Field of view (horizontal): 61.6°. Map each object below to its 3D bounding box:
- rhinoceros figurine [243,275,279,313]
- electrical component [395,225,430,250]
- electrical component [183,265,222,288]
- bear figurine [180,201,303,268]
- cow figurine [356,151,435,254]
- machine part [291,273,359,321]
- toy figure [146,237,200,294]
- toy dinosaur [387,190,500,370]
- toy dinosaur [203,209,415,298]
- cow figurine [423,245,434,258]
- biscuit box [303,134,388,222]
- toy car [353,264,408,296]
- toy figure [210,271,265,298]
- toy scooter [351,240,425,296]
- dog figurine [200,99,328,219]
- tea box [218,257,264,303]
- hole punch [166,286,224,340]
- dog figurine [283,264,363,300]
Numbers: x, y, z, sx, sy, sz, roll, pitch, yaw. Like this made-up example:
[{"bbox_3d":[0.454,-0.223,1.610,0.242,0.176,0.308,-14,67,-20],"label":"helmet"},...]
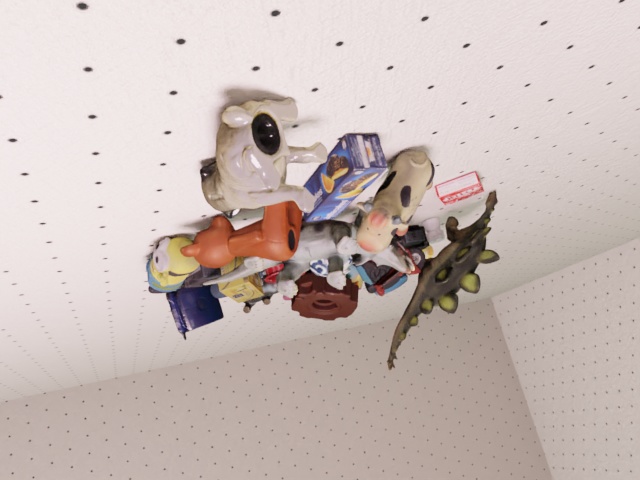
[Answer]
[{"bbox_3d":[-0.131,0.119,1.383,0.190,0.073,0.112,-27,-178,23],"label":"rhinoceros figurine"},{"bbox_3d":[0.212,0.008,1.388,0.115,0.058,0.134,-10,164,-23],"label":"electrical component"},{"bbox_3d":[-0.231,0.047,1.090,0.119,0.075,0.047,-23,163,39],"label":"electrical component"},{"bbox_3d":[-0.136,-0.016,0.940,0.196,0.132,0.120,-1,168,20],"label":"bear figurine"},{"bbox_3d":[0.122,-0.061,0.867,0.086,0.195,0.127,28,161,15],"label":"cow figurine"},{"bbox_3d":[0.011,0.147,1.344,0.179,0.056,0.179,1,147,1],"label":"machine part"},{"bbox_3d":[-0.288,0.050,1.043,0.089,0.082,0.180,-18,164,-31],"label":"toy figure"},{"bbox_3d":[0.272,0.081,1.193,0.471,0.105,0.198,-55,-170,-6],"label":"toy dinosaur"},{"bbox_3d":[-0.021,0.012,1.066,0.405,0.131,0.192,-3,-155,12],"label":"toy dinosaur"},{"bbox_3d":[0.235,0.038,1.502,0.167,0.068,0.098,-17,158,5],"label":"cow figurine"},{"bbox_3d":[0.030,-0.093,0.861,0.059,0.063,0.202,-6,162,-25],"label":"biscuit box"},{"bbox_3d":[0.134,0.049,1.304,0.109,0.103,0.161,-33,116,11],"label":"toy car"},{"bbox_3d":[-0.203,0.098,1.323,0.154,0.064,0.057,-28,122,26],"label":"toy figure"},{"bbox_3d":[0.132,0.040,1.168,0.135,0.184,0.075,-56,-171,-12],"label":"toy scooter"},{"bbox_3d":[-0.112,-0.098,0.685,0.191,0.121,0.172,-5,138,35],"label":"dog figurine"},{"bbox_3d":[-0.181,0.075,1.192,0.068,0.098,0.169,-17,162,1],"label":"tea box"},{"bbox_3d":[-0.310,0.165,1.338,0.092,0.142,0.116,-17,178,16],"label":"hole punch"},{"bbox_3d":[0.001,0.095,1.414,0.219,0.108,0.191,-12,165,0],"label":"dog figurine"}]
